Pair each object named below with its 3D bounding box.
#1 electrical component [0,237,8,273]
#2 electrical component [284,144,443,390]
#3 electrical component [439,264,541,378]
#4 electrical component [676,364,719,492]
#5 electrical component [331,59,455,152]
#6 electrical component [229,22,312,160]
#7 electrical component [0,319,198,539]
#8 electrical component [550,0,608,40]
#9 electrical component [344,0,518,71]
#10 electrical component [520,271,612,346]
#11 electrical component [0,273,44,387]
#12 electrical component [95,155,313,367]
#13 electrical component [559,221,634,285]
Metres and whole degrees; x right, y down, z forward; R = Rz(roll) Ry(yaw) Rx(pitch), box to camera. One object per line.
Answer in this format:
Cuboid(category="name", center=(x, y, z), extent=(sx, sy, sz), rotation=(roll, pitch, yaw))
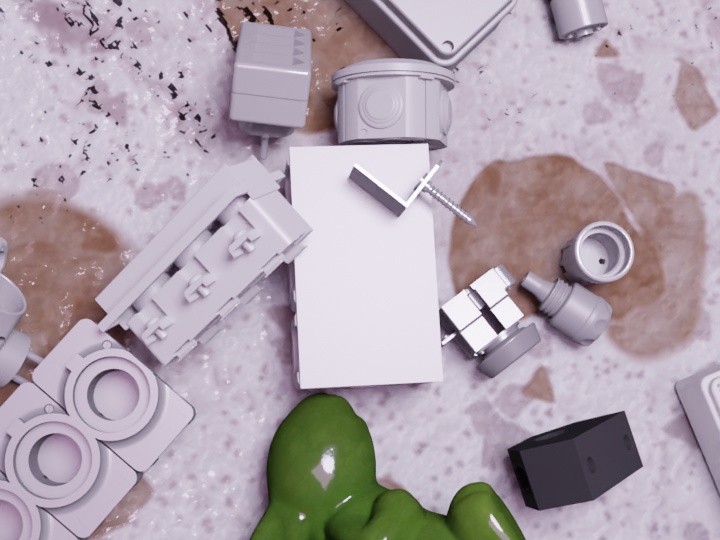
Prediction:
Cuboid(category="electrical component", center=(-0.257, -0.013, 0.678), extent=(0.061, 0.035, 0.035), rotation=(15, 81, -1))
Cuboid(category="electrical component", center=(0.000, 0.000, 0.691), extent=(0.089, 0.061, 0.150), rotation=(-2, 83, -7))
Cuboid(category="electrical component", center=(0.085, 0.037, 0.705), extent=(0.066, 0.048, 0.055), rotation=(-36, 80, -10))
Cuboid(category="electrical component", center=(0.284, 0.104, 0.713), extent=(0.109, 0.056, 0.108), rotation=(-21, 85, -9))
Cuboid(category="electrical component", center=(0.022, -0.105, 0.700), extent=(0.080, 0.080, 0.051), rotation=(0, 88, -7))
Cuboid(category="electrical component", center=(-0.059, -0.110, 0.698), extent=(0.047, 0.083, 0.075), rotation=(6, 120, -6))
Cuboid(category="electrical component", center=(-0.182, 0.114, 0.655), extent=(0.089, 0.061, 0.150), rotation=(41, 80, 0))
Cuboid(category="electrical component", center=(0.148, -0.193, 0.745), extent=(0.044, 0.044, 0.065), rotation=(-15, 89, -8))
Cuboid(category="electrical component", center=(0.041, -0.193, 0.724), extent=(0.078, 0.057, 0.113), rotation=(-44, 89, -10))
Cuboid(category="electrical component", center=(0.135, 0.022, 0.718), extent=(0.061, 0.035, 0.035), rotation=(34, 80, 1))
Cuboid(category="electrical component", center=(-0.231, 0.047, 0.663), extent=(0.079, 0.044, 0.077), rotation=(36, 105, -31))
Cuboid(category="electrical component", center=(-0.091, -0.003, 0.646), extent=(0.121, 0.079, 0.063), rotation=(-43, 88, 21))
Cuboid(category="electrical component", center=(0.156, -0.009, 0.718), extent=(0.040, 0.046, 0.040), rotation=(1, 82, -6))
